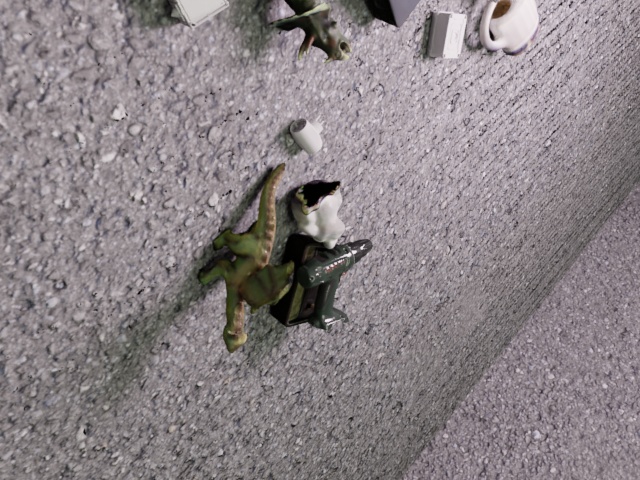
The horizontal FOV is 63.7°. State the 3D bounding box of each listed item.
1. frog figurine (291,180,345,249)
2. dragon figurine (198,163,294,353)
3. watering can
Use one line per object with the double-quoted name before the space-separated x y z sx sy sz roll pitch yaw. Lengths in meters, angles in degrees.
"frog figurine" 0.004 -0.063 1.249 0.140 0.123 0.156 -57 147 -29
"dragon figurine" -0.122 0.045 1.090 0.121 0.246 0.409 22 97 -44
"watering can" 0.573 -0.686 1.483 0.222 0.105 0.348 32 88 -46
